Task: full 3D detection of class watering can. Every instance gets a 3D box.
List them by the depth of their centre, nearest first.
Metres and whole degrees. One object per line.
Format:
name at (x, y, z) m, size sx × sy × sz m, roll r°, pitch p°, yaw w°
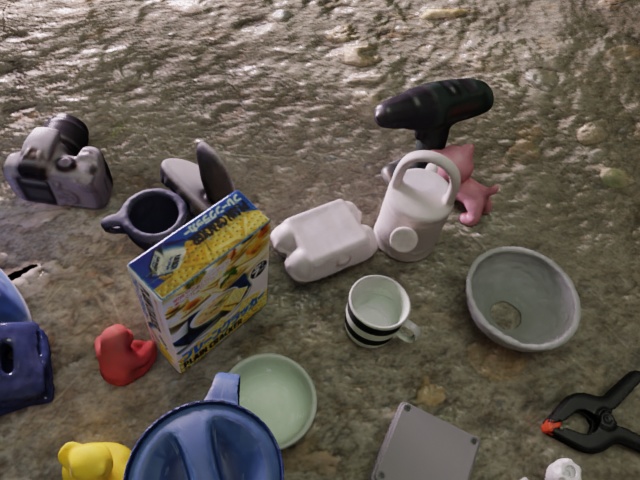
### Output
watering can at (0.146, -0.051, 0.843) m, size 0.101 × 0.194 × 0.173 m, roll 3°, pitch 56°, yaw -5°

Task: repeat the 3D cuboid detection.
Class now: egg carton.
egg carton at (0.008, 0.003, 0.864) m, size 0.150 × 0.069 × 0.107 m, roll -23°, pitch 62°, yaw -21°

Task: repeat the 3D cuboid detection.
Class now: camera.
camera at (-0.392, -0.132, 0.881) m, size 0.143 × 0.101 × 0.137 m, roll 8°, pitch 56°, yaw -2°

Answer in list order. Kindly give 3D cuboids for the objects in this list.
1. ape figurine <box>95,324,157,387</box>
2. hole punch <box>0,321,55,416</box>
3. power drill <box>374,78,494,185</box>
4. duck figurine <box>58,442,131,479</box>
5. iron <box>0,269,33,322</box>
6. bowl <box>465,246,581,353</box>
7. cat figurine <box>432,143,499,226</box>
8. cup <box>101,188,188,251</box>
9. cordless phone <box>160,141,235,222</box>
ape figurine at (-0.252, 0.139, 0.727) m, size 0.077 × 0.092 × 0.076 m, roll 25°, pitch 57°, yaw 10°
hole punch at (-0.386, 0.151, 0.701) m, size 0.101 × 0.091 × 0.108 m, roll -14°, pitch 60°, yaw -16°
power drill at (0.166, -0.167, 0.914) m, size 0.230 × 0.208 × 0.075 m, roll -27°, pitch 64°, yaw -22°
duck figurine at (-0.250, 0.263, 0.649) m, size 0.104 × 0.086 × 0.077 m, roll 25°, pitch 57°, yaw 9°
iron at (-0.498, 0.029, 0.736) m, size 0.258 × 0.141 × 0.119 m, roll 23°, pitch 57°, yaw 8°
bowl at (0.285, 0.096, 0.837) m, size 0.167 × 0.075 × 0.167 m, roll 4°, pitch 56°, yaw -5°
cat figurine at (0.233, -0.103, 0.935) m, size 0.127 × 0.118 × 0.067 m, roll 38°, pitch 60°, yaw 17°
cup at (-0.246, -0.010, 0.824) m, size 0.118 × 0.095 × 0.091 m, roll -9°, pitch 58°, yaw -13°
cordless phone at (-0.172, -0.095, 0.836) m, size 0.147 × 0.185 × 0.094 m, roll 40°, pitch 61°, yaw 18°
